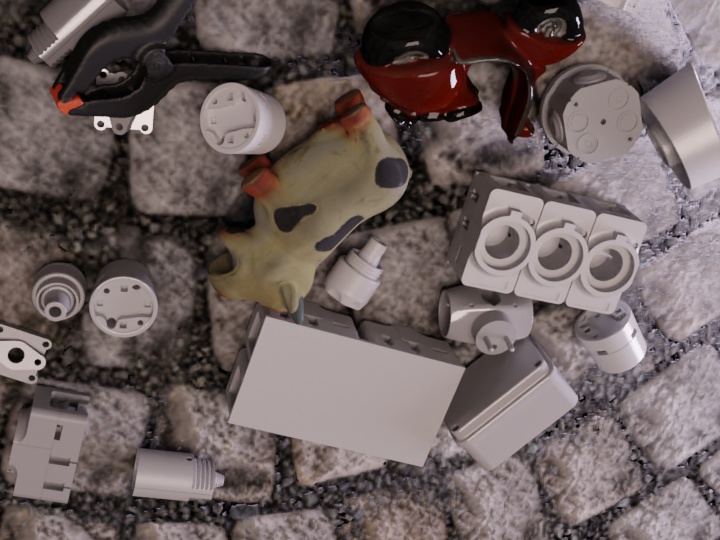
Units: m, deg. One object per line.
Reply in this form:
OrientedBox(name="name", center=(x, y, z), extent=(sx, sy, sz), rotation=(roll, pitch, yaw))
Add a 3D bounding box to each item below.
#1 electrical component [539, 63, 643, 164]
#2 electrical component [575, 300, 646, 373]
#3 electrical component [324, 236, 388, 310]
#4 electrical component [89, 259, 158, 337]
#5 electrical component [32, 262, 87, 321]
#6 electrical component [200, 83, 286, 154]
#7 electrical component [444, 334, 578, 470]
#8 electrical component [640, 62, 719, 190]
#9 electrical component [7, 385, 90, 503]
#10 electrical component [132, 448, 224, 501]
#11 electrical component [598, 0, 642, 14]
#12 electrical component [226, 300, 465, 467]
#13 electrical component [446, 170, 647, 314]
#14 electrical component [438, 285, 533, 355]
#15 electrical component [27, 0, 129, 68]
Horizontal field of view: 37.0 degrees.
OrientedBox(name="electrical component", center=(0.198, -0.132, 0.916), extent=(0.080, 0.051, 0.080), rotation=(-4, 113, -9))
OrientedBox(name="electrical component", center=(0.236, 0.063, 1.005), extent=(0.055, 0.055, 0.047), rotation=(-33, 118, 4))
OrientedBox(name="electrical component", center=(0.000, 0.000, 0.939), extent=(0.043, 0.043, 0.062), rotation=(30, 103, -21))
OrientedBox(name="electrical component", center=(-0.199, 0.022, 0.907), extent=(0.055, 0.047, 0.055), rotation=(-4, 113, -9))
OrientedBox(name="electrical component", center=(-0.250, 0.022, 0.889), extent=(0.043, 0.062, 0.043), rotation=(-4, 114, -9))
OrientedBox(name="electrical component", center=(-0.092, -0.119, 0.857), extent=(0.055, 0.047, 0.055), rotation=(1, 92, 25))
OrientedBox(name="electrical component", center=(0.133, 0.118, 0.995), extent=(0.113, 0.078, 0.057), rotation=(-39, 117, 7))
OrientedBox(name="electrical component", center=(0.282, -0.120, 0.915), extent=(0.064, 0.099, 0.099), rotation=(-29, 115, 9))
OrientedBox(name="electrical component", center=(-0.276, 0.152, 0.946), extent=(0.056, 0.050, 0.089), rotation=(12, 110, -16))
OrientedBox(name="electrical component", center=(-0.165, 0.189, 0.987), extent=(0.081, 0.043, 0.043), rotation=(9, 111, -14))
OrientedBox(name="electrical component", center=(0.204, -0.276, 0.850), extent=(0.079, 0.063, 0.121), rotation=(16, 109, -17))
OrientedBox(name="electrical component", center=(-0.016, 0.098, 0.967), extent=(0.186, 0.060, 0.105), rotation=(16, 109, -17))
OrientedBox(name="electrical component", center=(0.165, -0.022, 0.950), extent=(0.150, 0.061, 0.089), rotation=(11, 110, -15))
OrientedBox(name="electrical component", center=(0.116, 0.049, 0.962), extent=(0.077, 0.079, 0.043), rotation=(0, 122, -11))
OrientedBox(name="electrical component", center=(-0.221, -0.186, 0.818), extent=(0.081, 0.043, 0.043), rotation=(-40, 114, 7))
